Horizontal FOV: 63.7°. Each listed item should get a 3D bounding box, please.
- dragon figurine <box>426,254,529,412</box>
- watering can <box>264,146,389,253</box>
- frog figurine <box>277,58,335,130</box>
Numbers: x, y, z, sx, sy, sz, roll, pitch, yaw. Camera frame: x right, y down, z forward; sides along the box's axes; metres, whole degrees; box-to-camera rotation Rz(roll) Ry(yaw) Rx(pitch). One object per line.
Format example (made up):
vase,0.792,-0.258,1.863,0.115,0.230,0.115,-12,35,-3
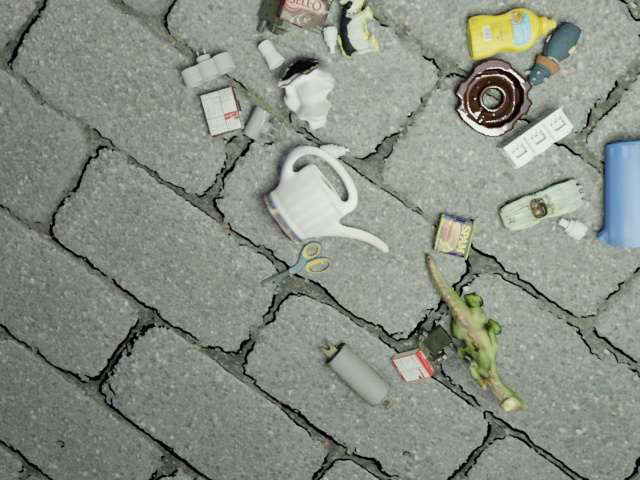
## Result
dragon figurine,0.361,0.235,1.225,0.121,0.246,0.409,-35,95,18
watering can,0.004,-0.065,1.298,0.223,0.105,0.346,-33,98,13
frog figurine,-0.020,-0.362,1.273,0.137,0.125,0.156,-33,130,4
